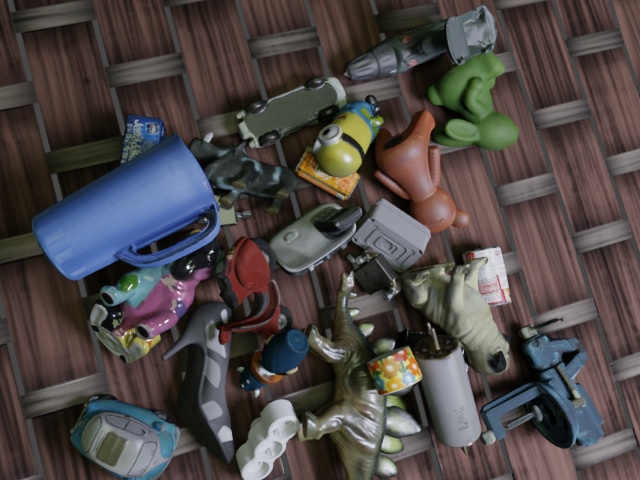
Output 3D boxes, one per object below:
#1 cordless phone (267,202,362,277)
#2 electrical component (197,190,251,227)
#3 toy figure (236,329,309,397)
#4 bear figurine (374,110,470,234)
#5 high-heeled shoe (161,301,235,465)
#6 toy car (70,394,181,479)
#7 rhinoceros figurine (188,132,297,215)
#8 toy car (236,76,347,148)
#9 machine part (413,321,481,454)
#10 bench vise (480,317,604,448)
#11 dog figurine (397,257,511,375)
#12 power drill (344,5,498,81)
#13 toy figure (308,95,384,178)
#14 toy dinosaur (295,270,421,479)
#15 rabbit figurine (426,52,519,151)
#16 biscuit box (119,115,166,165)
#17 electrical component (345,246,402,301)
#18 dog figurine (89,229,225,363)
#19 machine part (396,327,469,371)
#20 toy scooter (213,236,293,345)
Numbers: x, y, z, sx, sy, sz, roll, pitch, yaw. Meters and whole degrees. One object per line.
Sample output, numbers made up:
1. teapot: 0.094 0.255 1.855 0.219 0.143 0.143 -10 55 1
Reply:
1. cordless phone: -0.003 -0.003 0.858 0.146 0.184 0.088 -33 94 -11
2. electrical component: -0.166 -0.054 0.919 0.094 0.021 0.063 -8 85 -11
3. toy figure: -0.076 0.198 0.862 0.058 0.154 0.064 13 46 -37
4. bear figurine: 0.179 -0.106 0.945 0.195 0.120 0.132 51 33 -26
5. high-heeled shoe: -0.163 0.228 0.881 0.145 0.086 0.248 -36 110 -41
6. toy car: -0.300 0.305 0.819 0.161 0.103 0.109 29 79 -7
7. rhinoceros figurine: -0.129 -0.115 0.895 0.190 0.073 0.112 18 59 -14
8. toy car: -0.049 -0.224 0.941 0.202 0.056 0.073 -25 94 -9
9. machine part: 0.207 0.244 0.870 0.079 0.079 0.243 -20 105 -11
10. bench vise: 0.367 0.266 0.922 0.241 0.129 0.223 -22 85 -15
11. dog figurine: 0.221 0.136 0.907 0.121 0.172 0.190 -12 91 -39
12. power drill: 0.179 -0.325 0.918 0.232 0.207 0.086 -27 105 -21
13. toy figure: 0.054 -0.178 0.912 0.089 0.082 0.180 36 48 4
14. toy dinosaur: 0.061 0.285 0.876 0.199 0.105 0.471 2 84 -10
15. rabbit figurine: 0.280 -0.230 0.960 0.159 0.121 0.170 -32 87 -4
16. biscuit box: -0.299 -0.101 0.883 0.059 0.063 0.202 7 83 -10
17. electrical component: 0.093 0.057 0.916 0.102 0.078 0.045 57 37 -4
18. dog figurine: -0.242 0.075 0.859 0.108 0.191 0.219 44 45 1
19. machine part: 0.201 0.194 0.943 0.139 0.039 0.084 18 86 -8
20. toy scooter: -0.120 0.092 0.855 0.135 0.075 0.183 -27 105 -40
